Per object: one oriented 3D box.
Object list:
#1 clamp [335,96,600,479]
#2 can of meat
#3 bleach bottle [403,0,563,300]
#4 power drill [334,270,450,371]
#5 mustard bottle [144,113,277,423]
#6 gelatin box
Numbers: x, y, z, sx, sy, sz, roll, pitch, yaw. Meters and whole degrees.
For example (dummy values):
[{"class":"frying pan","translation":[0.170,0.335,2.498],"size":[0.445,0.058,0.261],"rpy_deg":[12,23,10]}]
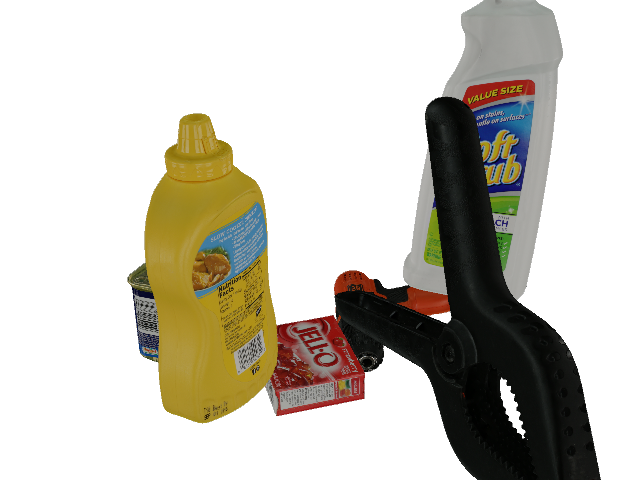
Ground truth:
[{"class":"clamp","translation":[0.078,0.043,0.526],"size":[0.036,0.165,0.210],"rpy_deg":[-7,44,-28]},{"class":"can of meat","translation":[-0.139,0.060,1.039],"size":[0.057,0.084,0.102],"rpy_deg":[9,27,21]},{"class":"bleach bottle","translation":[0.124,-0.081,0.811],"size":[0.103,0.251,0.068],"rpy_deg":[10,24,15]},{"class":"power drill","translation":[0.110,0.085,1.204],"size":[0.187,0.057,0.184],"rpy_deg":[-3,27,-3]},{"class":"mustard bottle","translation":[-0.070,0.013,0.673],"size":[0.058,0.192,0.096],"rpy_deg":[14,31,30]},{"class":"gelatin box","translation":[-0.011,0.098,0.862],"size":[0.073,0.030,0.089],"rpy_deg":[-9,31,-12]}]
